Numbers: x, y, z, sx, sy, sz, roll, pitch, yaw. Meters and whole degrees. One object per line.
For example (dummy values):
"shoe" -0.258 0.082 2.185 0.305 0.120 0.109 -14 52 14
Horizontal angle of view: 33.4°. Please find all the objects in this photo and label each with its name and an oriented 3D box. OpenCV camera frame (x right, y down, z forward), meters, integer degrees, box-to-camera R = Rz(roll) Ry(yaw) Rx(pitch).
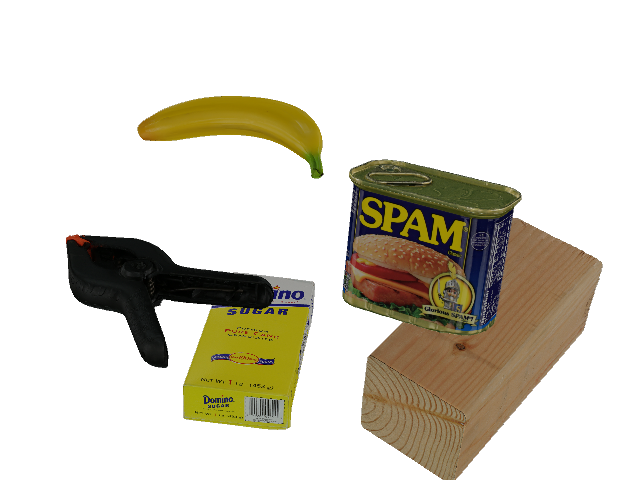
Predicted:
"banana" -0.076 -0.108 1.001 0.198 0.037 0.069 12 47 23
"clamp" -0.122 0.032 0.799 0.120 0.039 0.172 -16 35 -40
"sugar box" -0.061 0.095 0.969 0.093 0.048 0.176 6 34 3
"can of meat" 0.064 0.004 0.654 0.102 0.084 0.057 16 23 26
"wood block" 0.132 0.082 0.861 0.091 0.090 0.205 30 50 27
